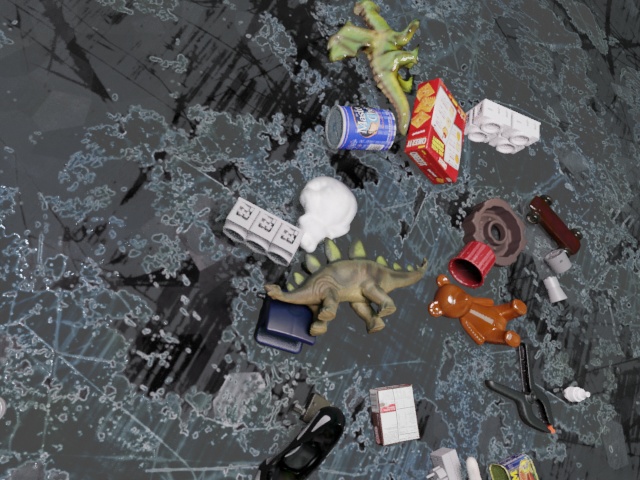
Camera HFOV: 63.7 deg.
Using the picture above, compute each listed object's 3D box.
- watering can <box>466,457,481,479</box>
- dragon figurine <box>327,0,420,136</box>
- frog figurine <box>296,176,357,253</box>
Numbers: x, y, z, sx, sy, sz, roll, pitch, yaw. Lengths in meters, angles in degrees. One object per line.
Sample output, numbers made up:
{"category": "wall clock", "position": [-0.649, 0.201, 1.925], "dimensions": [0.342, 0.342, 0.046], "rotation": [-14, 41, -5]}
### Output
{"category": "watering can", "position": [0.366, 0.618, 1.046], "dimensions": [0.224, 0.104, 0.349], "rotation": [7, 87, -20]}
{"category": "dragon figurine", "position": [0.136, -0.470, 1.341], "dimensions": [0.243, 0.120, 0.418], "rotation": [9, 67, -2]}
{"category": "frog figurine", "position": [0.003, -0.056, 1.121], "dimensions": [0.135, 0.122, 0.163], "rotation": [54, 49, -22]}
